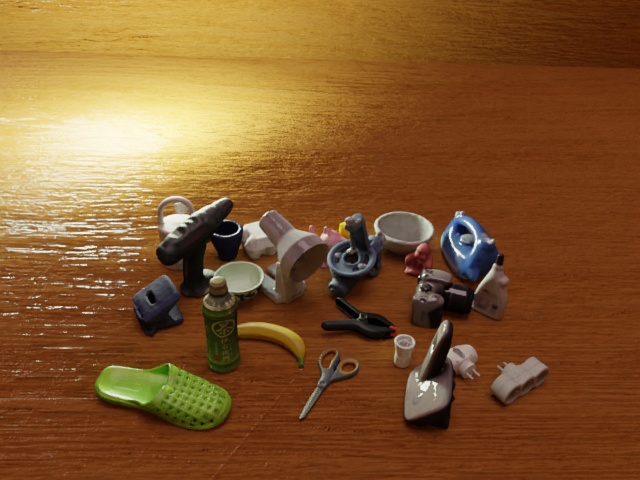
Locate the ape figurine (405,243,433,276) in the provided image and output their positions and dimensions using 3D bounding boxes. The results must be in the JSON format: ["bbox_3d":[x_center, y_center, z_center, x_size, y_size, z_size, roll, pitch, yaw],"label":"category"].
[{"bbox_3d":[0.266,0.049,1.503,0.076,0.092,0.077,-16,38,-26],"label":"ape figurine"}]

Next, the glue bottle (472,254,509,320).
[{"bbox_3d":[0.413,0.105,1.355,0.077,0.173,0.037,26,40,31],"label":"glue bottle"}]

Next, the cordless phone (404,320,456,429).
[{"bbox_3d":[0.220,0.256,1.102,0.094,0.185,0.147,7,34,7],"label":"cordless phone"}]

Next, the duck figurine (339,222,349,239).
[{"bbox_3d":[0.069,-0.012,1.585,0.104,0.086,0.077,-1,34,-6],"label":"duck figurine"}]

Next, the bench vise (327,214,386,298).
[{"bbox_3d":[0.091,0.011,1.430,0.121,0.220,0.208,13,35,15],"label":"bench vise"}]

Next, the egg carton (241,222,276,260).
[{"bbox_3d":[-0.146,-0.005,1.573,0.151,0.069,0.107,-16,38,-26],"label":"egg carton"}]

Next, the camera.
[{"bbox_3d":[0.296,0.135,1.367,0.136,0.101,0.143,12,35,14],"label":"camera"}]

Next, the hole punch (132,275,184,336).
[{"bbox_3d":[-0.373,0.147,1.308,0.101,0.091,0.108,-17,38,-27],"label":"hole punch"}]

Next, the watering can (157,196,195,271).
[{"bbox_3d":[-0.369,-0.031,1.483,0.101,0.194,0.172,-14,37,-24],"label":"watering can"}]

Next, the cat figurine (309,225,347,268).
[{"bbox_3d":[0.014,0.005,1.526,0.067,0.118,0.127,-25,43,-35],"label":"cat figurine"}]

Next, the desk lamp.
[{"bbox_3d":[-0.082,0.047,1.369,0.118,0.214,0.202,-25,43,-35],"label":"desk lamp"}]

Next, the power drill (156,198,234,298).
[{"bbox_3d":[-0.291,0.025,1.391,0.075,0.208,0.230,23,38,27],"label":"power drill"}]

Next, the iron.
[{"bbox_3d":[0.399,-0.002,1.545,0.119,0.141,0.257,-7,35,-14],"label":"iron"}]

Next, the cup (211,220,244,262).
[{"bbox_3d":[-0.261,0.007,1.524,0.117,0.095,0.091,7,34,6],"label":"cup"}]

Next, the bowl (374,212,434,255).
[{"bbox_3d":[0.232,-0.008,1.601,0.167,0.075,0.167,2,33,-1],"label":"bowl"}]
